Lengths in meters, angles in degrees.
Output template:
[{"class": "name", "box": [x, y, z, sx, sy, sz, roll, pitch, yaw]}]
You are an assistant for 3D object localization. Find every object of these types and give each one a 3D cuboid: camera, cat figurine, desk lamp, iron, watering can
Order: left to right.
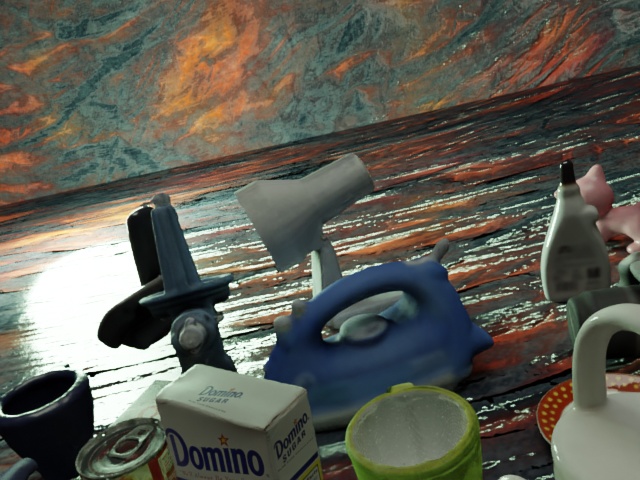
[{"class": "desk lamp", "box": [0.007, 0.003, 0.763, 0.203, 0.214, 0.117, -15, 19, -10]}, {"class": "iron", "box": [0.039, 0.095, 0.584, 0.259, 0.141, 0.118, -17, 19, -14]}, {"class": "cat figurine", "box": [0.406, -0.047, 0.812, 0.127, 0.118, 0.067, 4, 24, 40]}, {"class": "camera", "box": [0.318, 0.063, 0.568, 0.136, 0.101, 0.143, -8, 19, 12]}, {"class": "watering can", "box": [0.175, 0.130, 0.310, 0.173, 0.194, 0.100, -26, 23, -36]}]

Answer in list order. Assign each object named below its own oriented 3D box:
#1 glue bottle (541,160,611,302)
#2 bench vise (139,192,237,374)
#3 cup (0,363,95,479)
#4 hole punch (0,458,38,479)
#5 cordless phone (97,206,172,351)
[{"class": "glue bottle", "box": [0.300, -0.011, 0.681, 0.078, 0.173, 0.037, -6, 20, 19]}, {"class": "bench vise", "box": [-0.155, 0.054, 0.702, 0.122, 0.220, 0.206, -22, 21, -27]}, {"class": "cup", "box": [-0.265, 0.186, 0.581, 0.091, 0.095, 0.117, -14, 18, -5]}, {"class": "hole punch", "box": [-0.268, 0.237, 0.438, 0.101, 0.091, 0.108, -12, 18, 1]}, {"class": "cordless phone", "box": [-0.268, 0.053, 0.832, 0.093, 0.185, 0.148, -2, 21, 29]}]
